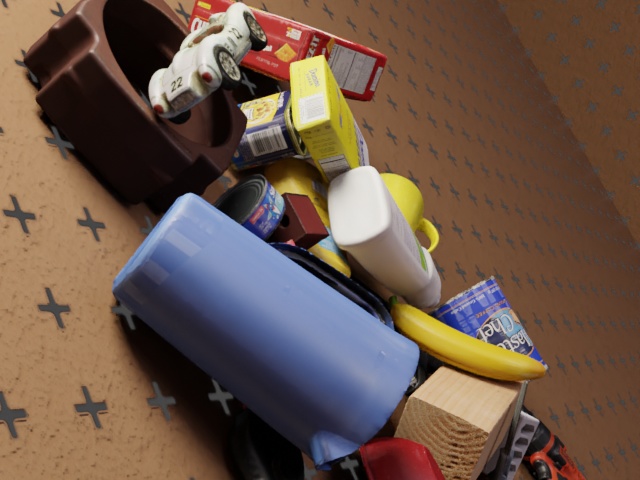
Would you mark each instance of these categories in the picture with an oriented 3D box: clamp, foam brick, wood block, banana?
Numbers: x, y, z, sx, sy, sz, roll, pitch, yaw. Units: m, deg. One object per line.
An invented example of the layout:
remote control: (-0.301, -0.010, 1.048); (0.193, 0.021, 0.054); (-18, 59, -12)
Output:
clamp: (0.113, 0.127, 1.277); (0.209, 0.036, 0.165); (23, 32, -54)
foam brick: (-0.041, -0.007, 1.106); (0.051, 0.078, 0.053); (0, 58, -61)
wood block: (0.153, 0.197, 1.170); (0.090, 0.091, 0.205); (24, 17, 17)
clamp: (-0.042, 0.204, 0.885); (0.120, 0.039, 0.171); (29, 29, -56)
banana: (0.156, 0.114, 1.196); (0.198, 0.037, 0.069); (27, 35, 16)

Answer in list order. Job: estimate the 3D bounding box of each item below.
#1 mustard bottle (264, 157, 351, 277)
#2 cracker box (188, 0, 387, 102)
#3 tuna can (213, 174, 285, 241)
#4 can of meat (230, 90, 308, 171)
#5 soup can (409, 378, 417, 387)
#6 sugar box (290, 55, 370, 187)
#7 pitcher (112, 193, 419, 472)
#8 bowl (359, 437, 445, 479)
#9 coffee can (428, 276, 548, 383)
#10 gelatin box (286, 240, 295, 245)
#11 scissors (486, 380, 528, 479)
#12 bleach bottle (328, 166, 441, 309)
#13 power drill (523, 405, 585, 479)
mustard bottle: (-0.008, 0.002, 1.181); (0.096, 0.058, 0.191); (38, 29, -47)
cracker box: (-0.038, -0.233, 1.311); (0.164, 0.072, 0.213); (24, 11, 26)
tuna can: (-0.076, -0.022, 1.046); (0.033, 0.086, 0.086); (47, 25, -26)
can of meat: (-0.058, -0.124, 1.195); (0.102, 0.084, 0.057); (-78, 150, -59)
soup can: (0.047, 0.122, 1.126); (0.102, 0.069, 0.068); (59, 24, 7)
sugar box: (0.016, -0.116, 1.204); (0.176, 0.048, 0.093); (54, 27, -55)
pitcher: (-0.044, 0.066, 0.897); (0.242, 0.145, 0.149); (38, -3, -8)
bowl: (0.095, 0.249, 1.015); (0.162, 0.055, 0.162); (62, 5, -10)
coffee can: (0.219, 0.133, 1.401); (0.140, 0.103, 0.102); (60, 24, 8)
gelatin box: (-0.026, 0.051, 1.074); (0.089, 0.030, 0.073); (89, -21, -68)
scissors: (0.202, 0.243, 1.186); (0.016, 0.202, 0.096); (11, 6, 1)
bleach bottle: (0.089, 0.020, 1.245); (0.250, 0.068, 0.102); (50, 26, -51)
power drill: (0.289, 0.313, 1.366); (0.184, 0.057, 0.187); (49, 25, -19)
